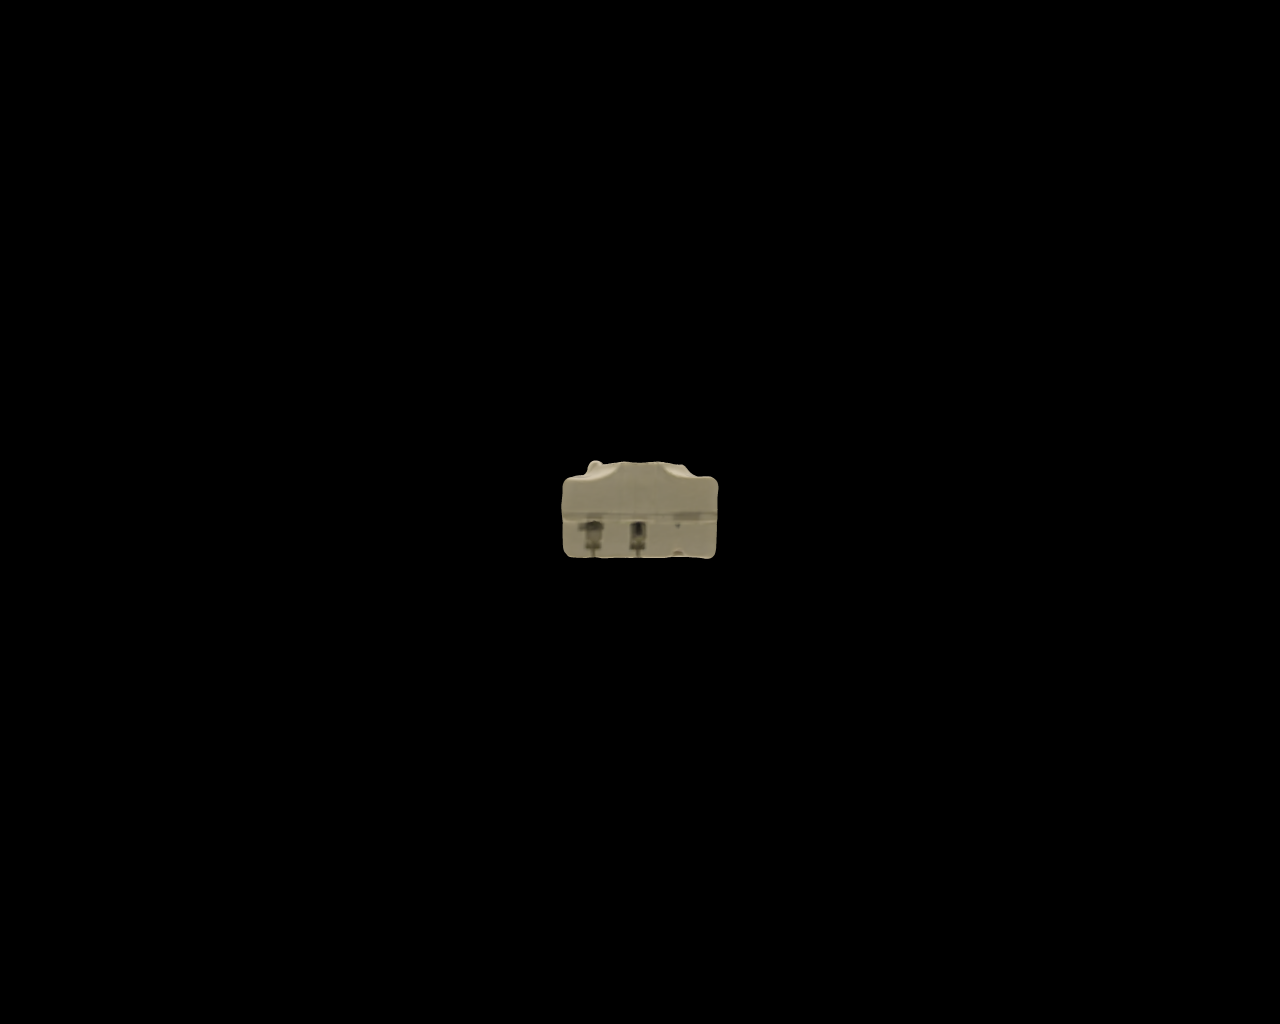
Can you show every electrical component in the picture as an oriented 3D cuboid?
[{"bbox_3d":[0.001,-0.003,0.650,0.089,0.055,0.050,0,4,2],"label":"electrical component"}]
